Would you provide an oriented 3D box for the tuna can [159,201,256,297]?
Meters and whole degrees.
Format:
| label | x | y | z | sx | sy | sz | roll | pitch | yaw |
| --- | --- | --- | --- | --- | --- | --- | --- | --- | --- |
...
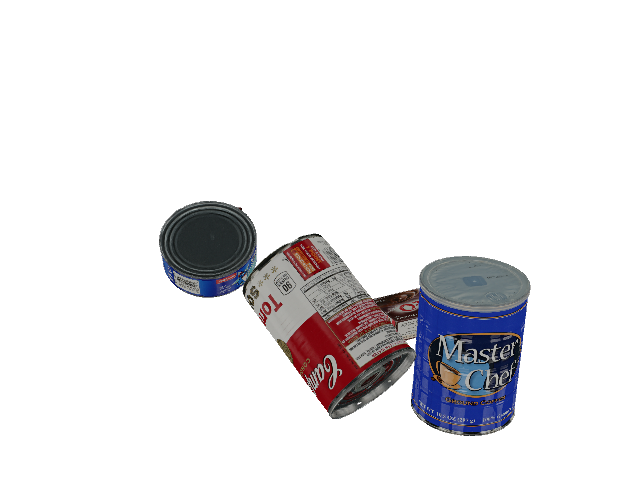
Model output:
| label | x | y | z | sx | sy | sz | roll | pitch | yaw |
| --- | --- | --- | --- | --- | --- | --- | --- | --- | --- |
| tuna can | -0.099 | 0.008 | 0.949 | 0.086 | 0.086 | 0.034 | 0 | -37 | -1 |

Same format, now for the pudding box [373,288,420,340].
| label | x | y | z | sx | sy | sz | roll | pitch | yaw |
| --- | --- | --- | --- | --- | --- | --- | --- | --- | --- |
| pudding box | 0.140 | 0.106 | 1.563 | 0.113 | 0.039 | 0.090 | -14 | 22 | -20 |

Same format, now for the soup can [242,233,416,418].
| label | x | y | z | sx | sy | sz | roll | pitch | yaw |
| --- | --- | --- | --- | --- | --- | --- | --- | --- | --- |
| soup can | 0.005 | 0.054 | 0.688 | 0.068 | 0.102 | 0.068 | -33 | -21 | -14 |

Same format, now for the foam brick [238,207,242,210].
| label | x | y | z | sx | sy | sz | roll | pitch | yaw |
| --- | --- | --- | --- | --- | --- | --- | --- | --- | --- |
| foam brick | -0.128 | -0.004 | 1.266 | 0.078 | 0.053 | 0.051 | -5 | 27 | -5 |

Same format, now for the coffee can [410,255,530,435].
| label | x | y | z | sx | sy | sz | roll | pitch | yaw |
| --- | --- | --- | --- | --- | --- | --- | --- | --- | --- |
| coffee can | 0.141 | 0.099 | 1.019 | 0.103 | 0.140 | 0.103 | 1 | 25 | -1 |
